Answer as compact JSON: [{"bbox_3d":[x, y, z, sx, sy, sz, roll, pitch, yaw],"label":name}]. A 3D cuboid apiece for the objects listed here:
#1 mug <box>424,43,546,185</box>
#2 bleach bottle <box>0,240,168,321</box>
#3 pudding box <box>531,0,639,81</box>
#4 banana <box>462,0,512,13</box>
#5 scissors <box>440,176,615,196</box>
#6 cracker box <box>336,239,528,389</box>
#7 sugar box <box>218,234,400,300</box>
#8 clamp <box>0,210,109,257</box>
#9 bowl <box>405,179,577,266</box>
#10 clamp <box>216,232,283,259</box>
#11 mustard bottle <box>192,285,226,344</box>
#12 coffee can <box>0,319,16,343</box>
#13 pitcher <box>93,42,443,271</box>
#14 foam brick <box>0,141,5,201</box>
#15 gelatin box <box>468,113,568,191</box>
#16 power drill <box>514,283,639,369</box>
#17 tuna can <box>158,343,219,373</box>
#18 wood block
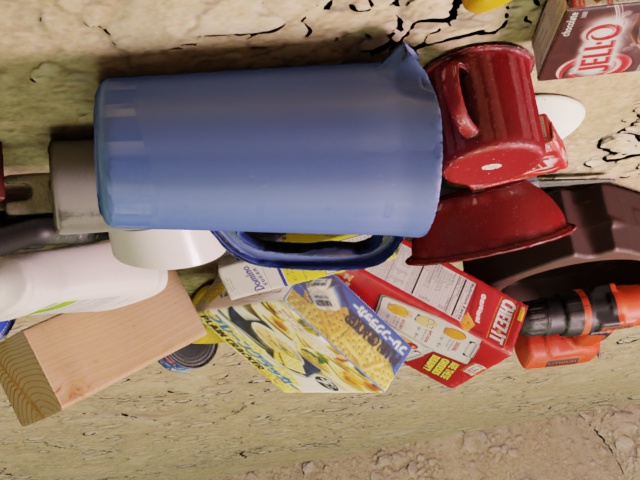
[{"bbox_3d":[0.122,-0.096,0.813,0.093,0.081,0.117,-16,160,23],"label":"mug"},{"bbox_3d":[-0.239,0.036,0.976,0.103,0.068,0.250,-20,175,17],"label":"bleach bottle"},{"bbox_3d":[0.202,-0.153,0.744,0.090,0.039,0.113,-7,161,-1],"label":"pudding box"},{"bbox_3d":[0.167,-0.184,0.639,0.198,0.037,0.069,-17,158,27],"label":"banana"},{"bbox_3d":[0.201,-0.062,1.053,0.201,0.016,0.096,-8,162,1],"label":"scissors"},{"bbox_3d":[0.096,0.070,1.172,0.213,0.072,0.164,28,155,-5],"label":"cracker box"},{"bbox_3d":[-0.007,0.001,1.043,0.176,0.048,0.093,-13,-156,19],"label":"sugar box"},{"bbox_3d":[-0.264,-0.012,0.927,0.165,0.036,0.209,8,-169,36],"label":"clamp"},{"bbox_3d":[0.153,-0.020,0.994,0.162,0.055,0.162,-13,-175,1],"label":"bowl"},{"bbox_3d":[-0.071,-0.011,1.029,0.172,0.039,0.120,-5,-164,39],"label":"clamp"},{"bbox_3d":[-0.064,0.093,1.337,0.191,0.058,0.096,2,144,-29],"label":"mustard bottle"},{"bbox_3d":[-0.354,0.046,1.012,0.102,0.103,0.140,-7,162,-3],"label":"coffee can"},{"bbox_3d":[-0.039,-0.056,0.784,0.242,0.149,0.145,-2,172,-8],"label":"pitcher"},{"bbox_3d":[-0.288,-0.055,0.818,0.053,0.051,0.078,-19,159,29],"label":"foam brick"},{"bbox_3d":[0.161,-0.073,0.910,0.089,0.030,0.073,-13,161,20],"label":"gelatin box"},{"bbox_3d":[0.291,0.103,1.250,0.184,0.057,0.188,-5,162,-10],"label":"power drill"},{"bbox_3d":[-0.172,0.124,1.346,0.085,0.086,0.034,6,159,-37],"label":"tuna can"},{"bbox_3d":[-0.236,0.111,1.149,0.090,0.091,0.205,-27,179,44],"label":"wood block"}]
